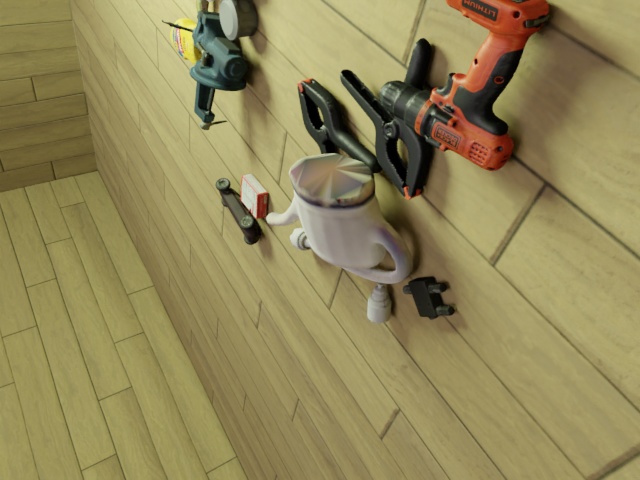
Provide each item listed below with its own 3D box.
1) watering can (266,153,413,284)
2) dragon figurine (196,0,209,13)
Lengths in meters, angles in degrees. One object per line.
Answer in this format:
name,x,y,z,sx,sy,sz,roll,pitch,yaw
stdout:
watering can,0.003,-0.043,0.856,0.351,0.219,0.105,25,55,37
dragon figurine,-0.210,-0.591,0.972,0.123,0.400,0.246,-35,50,-23
